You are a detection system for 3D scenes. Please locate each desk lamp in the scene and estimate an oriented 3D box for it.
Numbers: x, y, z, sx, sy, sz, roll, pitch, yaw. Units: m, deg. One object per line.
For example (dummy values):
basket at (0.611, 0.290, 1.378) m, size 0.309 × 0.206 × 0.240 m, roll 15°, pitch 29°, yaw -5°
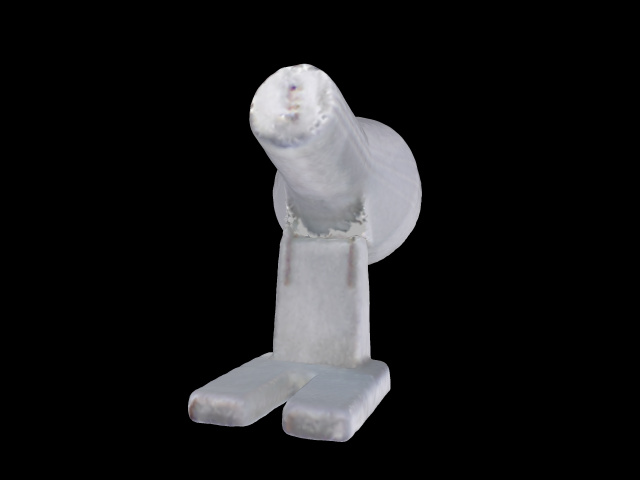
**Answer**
desk lamp at (0.004, 0.001, 0.400) m, size 0.117 × 0.213 × 0.204 m, roll 0°, pitch 0°, yaw 16°
